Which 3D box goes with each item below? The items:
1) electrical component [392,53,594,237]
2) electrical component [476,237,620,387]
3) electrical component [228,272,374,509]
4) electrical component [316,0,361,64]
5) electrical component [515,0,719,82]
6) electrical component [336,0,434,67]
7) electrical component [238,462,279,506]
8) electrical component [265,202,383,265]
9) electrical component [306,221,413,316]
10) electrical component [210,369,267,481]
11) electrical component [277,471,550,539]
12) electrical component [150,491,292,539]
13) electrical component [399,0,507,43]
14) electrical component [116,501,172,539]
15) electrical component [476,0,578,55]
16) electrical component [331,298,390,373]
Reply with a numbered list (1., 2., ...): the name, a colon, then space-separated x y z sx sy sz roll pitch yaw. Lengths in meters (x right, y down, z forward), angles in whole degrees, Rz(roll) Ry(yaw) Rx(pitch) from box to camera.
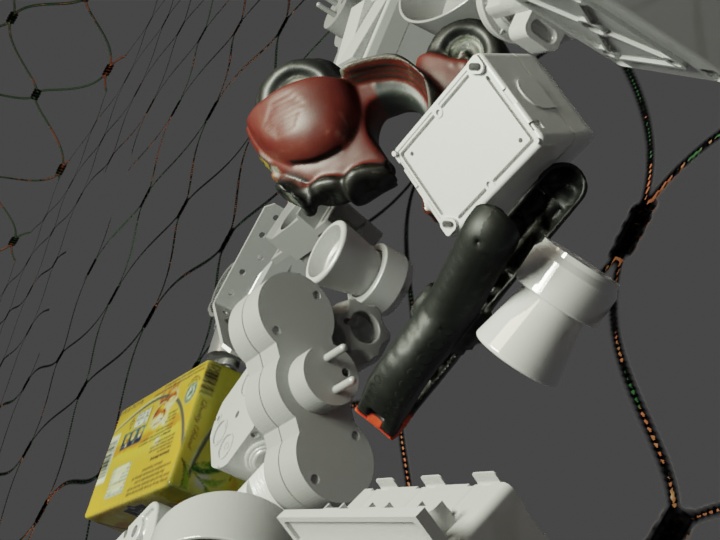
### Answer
1. electrical component: 0.070 -0.064 0.584 0.096 0.061 0.061 -48 66 38
2. electrical component: 0.086 0.019 0.491 0.055 0.045 0.045 -58 22 10
3. electrical component: -0.026 0.065 0.613 0.074 0.052 0.138 -35 65 47
4. electrical component: -0.006 -0.214 0.923 0.052 0.074 0.138 -45 27 35
5. electrical component: 0.124 -0.140 0.510 0.056 0.109 0.109 -62 22 6
6. electrical component: 0.016 -0.164 0.834 0.062 0.061 0.096 -10 55 63
7. electrical component: -0.056 0.146 0.654 0.081 0.043 0.043 -49 25 29
8. electrical component: -0.023 -0.025 0.751 0.081 0.064 0.042 -30 23 52
9. electrical component: 0.000 0.000 0.686 0.045 0.055 0.045 -47 27 32
10. electrical component: -0.059 0.103 0.700 0.080 0.051 0.080 -47 26 32
11. electrical component: 0.024 0.127 0.468 0.063 0.078 0.121 -40 10 -31
12. electrical component: -0.073 0.174 0.595 0.099 0.099 0.064 -54 17 19
13. electrical component: 0.081 -0.196 0.726 0.099 0.064 0.099 -47 27 32
14. electrical component: -0.138 0.209 0.738 0.095 0.059 0.053 -47 26 32
15. electrical component: 0.107 -0.167 0.647 0.057 0.058 0.078 9 72 64
16. electrical component: -0.013 0.047 0.677 0.062 0.043 0.043 -37 33 48
